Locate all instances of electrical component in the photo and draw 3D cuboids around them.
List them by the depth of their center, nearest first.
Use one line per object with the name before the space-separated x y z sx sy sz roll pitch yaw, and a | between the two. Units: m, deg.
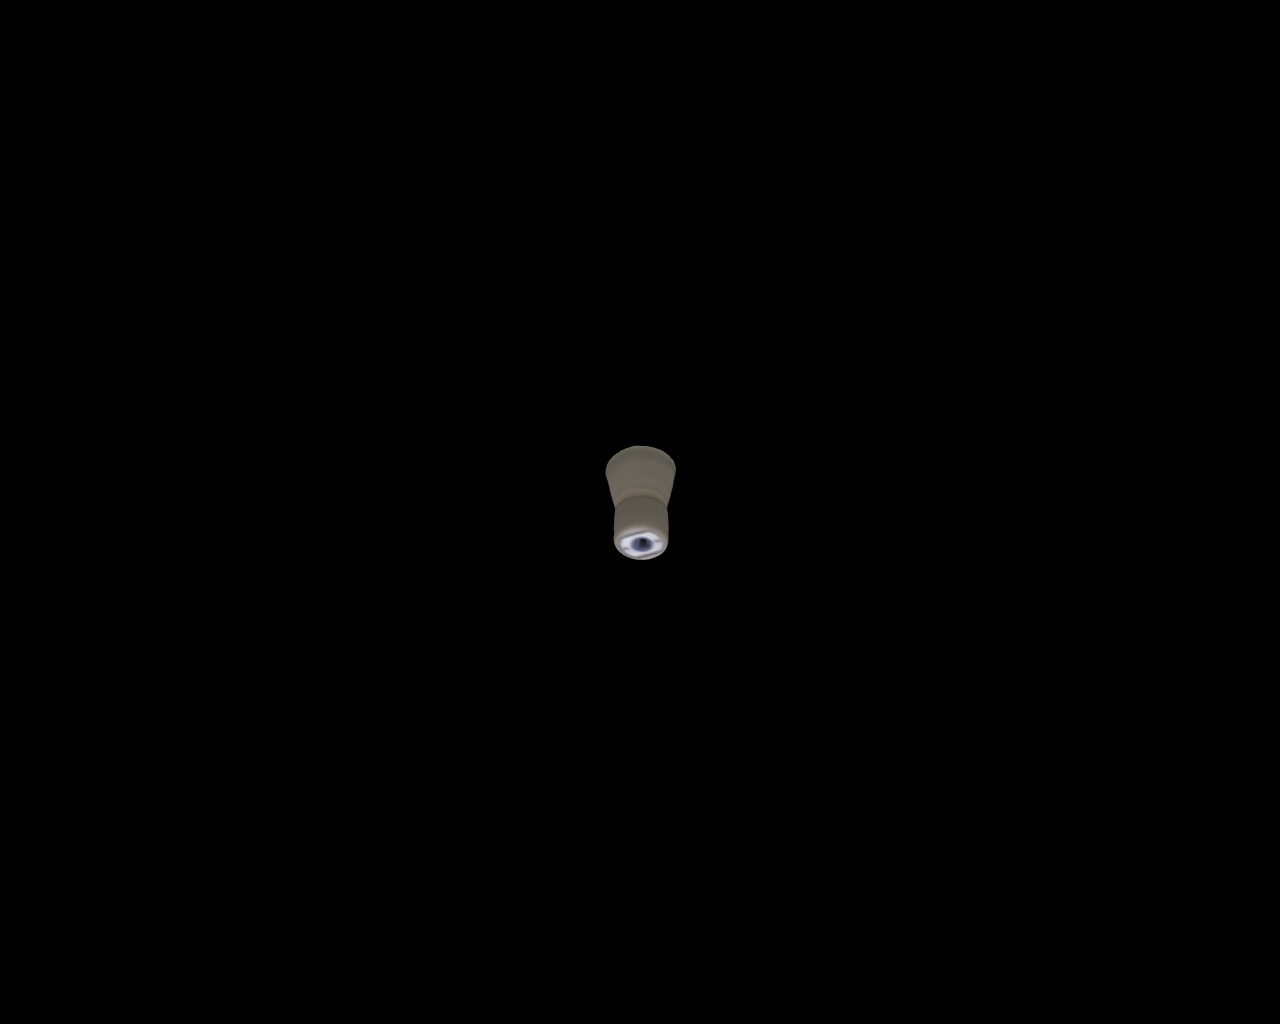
electrical component | 0.001 -0.003 0.650 0.044 0.065 0.044 0 -41 0
